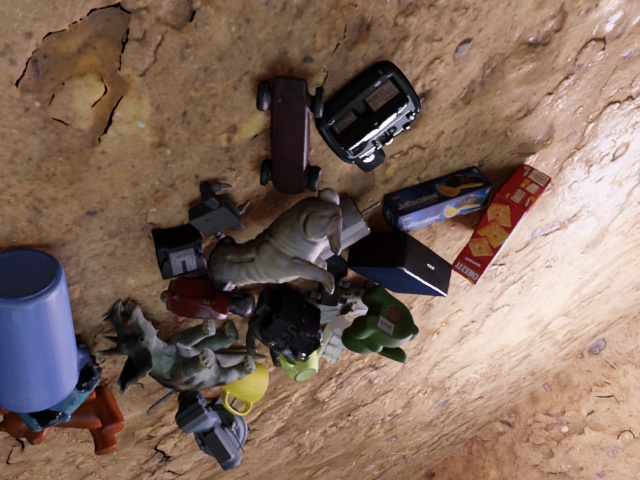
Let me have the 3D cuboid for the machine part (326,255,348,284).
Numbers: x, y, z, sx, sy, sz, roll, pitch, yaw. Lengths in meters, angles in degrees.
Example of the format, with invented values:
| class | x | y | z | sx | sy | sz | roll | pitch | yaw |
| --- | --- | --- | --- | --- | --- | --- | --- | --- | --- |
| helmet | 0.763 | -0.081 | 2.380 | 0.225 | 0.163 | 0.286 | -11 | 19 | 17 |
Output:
| class | x | y | z | sx | sy | sz | roll | pitch | yaw |
| --- | --- | --- | --- | --- | --- | --- | --- | --- | --- |
| machine part | 0.016 | 0.036 | 1.029 | 0.084 | 0.039 | 0.138 | -35 | 143 | -1 |

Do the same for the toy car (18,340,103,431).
| class | x | y | z | sx | sy | sz | roll | pitch | yaw |
| --- | --- | --- | --- | --- | --- | --- | --- | --- | --- |
| toy car | -0.446 | 0.247 | 0.942 | 0.161 | 0.109 | 0.103 | -43 | 167 | 1 |

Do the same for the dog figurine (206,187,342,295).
| class | x | y | z | sx | sy | sz | roll | pitch | yaw |
| --- | --- | --- | --- | --- | --- | --- | --- | --- | --- |
| dog figurine | -0.071 | -0.003 | 0.816 | 0.191 | 0.121 | 0.172 | 6 | 95 | -11 |

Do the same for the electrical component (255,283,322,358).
| class | x | y | z | sx | sy | sz | roll | pitch | yaw |
| --- | --- | --- | --- | --- | --- | --- | --- | --- | --- |
| electrical component | -0.061 | 0.148 | 1.033 | 0.134 | 0.115 | 0.058 | 33 | 115 | -21 |

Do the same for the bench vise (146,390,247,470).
| class | x | y | z | sx | sy | sz | roll | pitch | yaw |
| --- | --- | --- | --- | --- | --- | --- | --- | --- | --- |
| bench vise | -0.249 | 0.403 | 1.223 | 0.129 | 0.223 | 0.240 | -47 | 177 | -2 |

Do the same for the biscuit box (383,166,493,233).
| class | x | y | z | sx | sy | sz | roll | pitch | yaw |
| --- | --- | --- | --- | --- | --- | --- | --- | --- | --- |
| biscuit box | 0.218 | -0.073 | 1.005 | 0.203 | 0.063 | 0.059 | -19 | 143 | -13 |

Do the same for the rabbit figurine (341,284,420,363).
| class | x | y | z | sx | sy | sz | roll | pitch | yaw |
| --- | --- | --- | --- | --- | --- | --- | --- | --- | --- |
| rabbit figurine | 0.120 | 0.188 | 1.132 | 0.159 | 0.121 | 0.170 | 25 | 144 | -17 |

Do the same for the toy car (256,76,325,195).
| class | x | y | z | sx | sy | sz | roll | pitch | yaw |
| --- | --- | --- | --- | --- | --- | --- | --- | --- | --- |
| toy car | -0.040 | -0.142 | 0.742 | 0.089 | 0.053 | 0.202 | 8 | 139 | 5 |

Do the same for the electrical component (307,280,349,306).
| class | x | y | z | sx | sy | sz | roll | pitch | yaw |
| --- | --- | --- | --- | --- | --- | --- | --- | --- | --- |
| electrical component | 0.018 | 0.101 | 1.093 | 0.094 | 0.063 | 0.021 | 13 | 165 | -30 |

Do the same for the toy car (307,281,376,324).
| class | x | y | z | sx | sy | sz | roll | pitch | yaw |
| --- | --- | --- | --- | --- | --- | --- | --- | --- | --- |
| toy car | 0.056 | 0.137 | 1.166 | 0.202 | 0.056 | 0.073 | -5 | 139 | -29 |

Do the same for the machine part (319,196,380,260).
| class | x | y | z | sx | sy | sz | roll | pitch | yaw |
| --- | --- | --- | --- | --- | --- | --- | --- | --- | --- |
| machine part | -0.002 | -0.003 | 0.932 | 0.243 | 0.079 | 0.079 | -29 | 145 | 3 |

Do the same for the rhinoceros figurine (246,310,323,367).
| class | x | y | z | sx | sy | sz | roll | pitch | yaw |
| --- | --- | --- | --- | --- | --- | --- | --- | --- | --- |
| rhinoceros figurine | -0.073 | 0.204 | 1.127 | 0.190 | 0.112 | 0.073 | 27 | 135 | -36 |

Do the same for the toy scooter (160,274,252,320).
| class | x | y | z | sx | sy | sz | roll | pitch | yaw |
| --- | --- | --- | --- | --- | --- | --- | --- | --- | --- |
| toy scooter | -0.195 | 0.093 | 0.881 | 0.135 | 0.075 | 0.184 | 6 | 178 | -20 |

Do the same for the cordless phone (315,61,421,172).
| class | x | y | z | sx | sy | sz | roll | pitch | yaw |
| --- | --- | --- | --- | --- | --- | --- | --- | --- | --- |
| cordless phone | 0.090 | -0.165 | 0.807 | 0.146 | 0.089 | 0.184 | -38 | 155 | 11 |

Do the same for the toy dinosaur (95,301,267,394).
| class | x | y | z | sx | sy | sz | roll | pitch | yaw |
| --- | --- | --- | --- | --- | --- | --- | --- | --- | --- |
| toy dinosaur | -0.254 | 0.237 | 1.040 | 0.192 | 0.131 | 0.404 | -20 | 151 | 10 |

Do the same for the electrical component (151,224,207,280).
| class | x | y | z | sx | sy | sz | roll | pitch | yaw |
| --- | --- | --- | --- | --- | --- | --- | --- | --- | --- |
| electrical component | -0.222 | 0.029 | 0.851 | 0.075 | 0.048 | 0.119 | -13 | 140 | -21 |

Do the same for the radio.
| class | x | y | z | sx | sy | sz | roll | pitch | yaw |
| --- | --- | --- | --- | --- | --- | --- | --- | --- | --- |
| radio | 0.159 | 0.051 | 1.062 | 0.131 | 0.073 | 0.229 | 1 | 161 | 37 |

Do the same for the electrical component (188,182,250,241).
| class | x | y | z | sx | sy | sz | roll | pitch | yaw |
| --- | --- | --- | --- | --- | --- | --- | --- | --- | --- |
| electrical component | -0.152 | -0.044 | 0.809 | 0.078 | 0.045 | 0.102 | -25 | 146 | 18 |

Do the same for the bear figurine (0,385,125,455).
| class | x | y | z | sx | sy | sz | roll | pitch | yaw |
| --- | --- | --- | --- | --- | --- | --- | --- | --- | --- |
| bear figurine | -0.483 | 0.339 | 0.999 | 0.196 | 0.132 | 0.120 | -2 | 134 | -41 |
